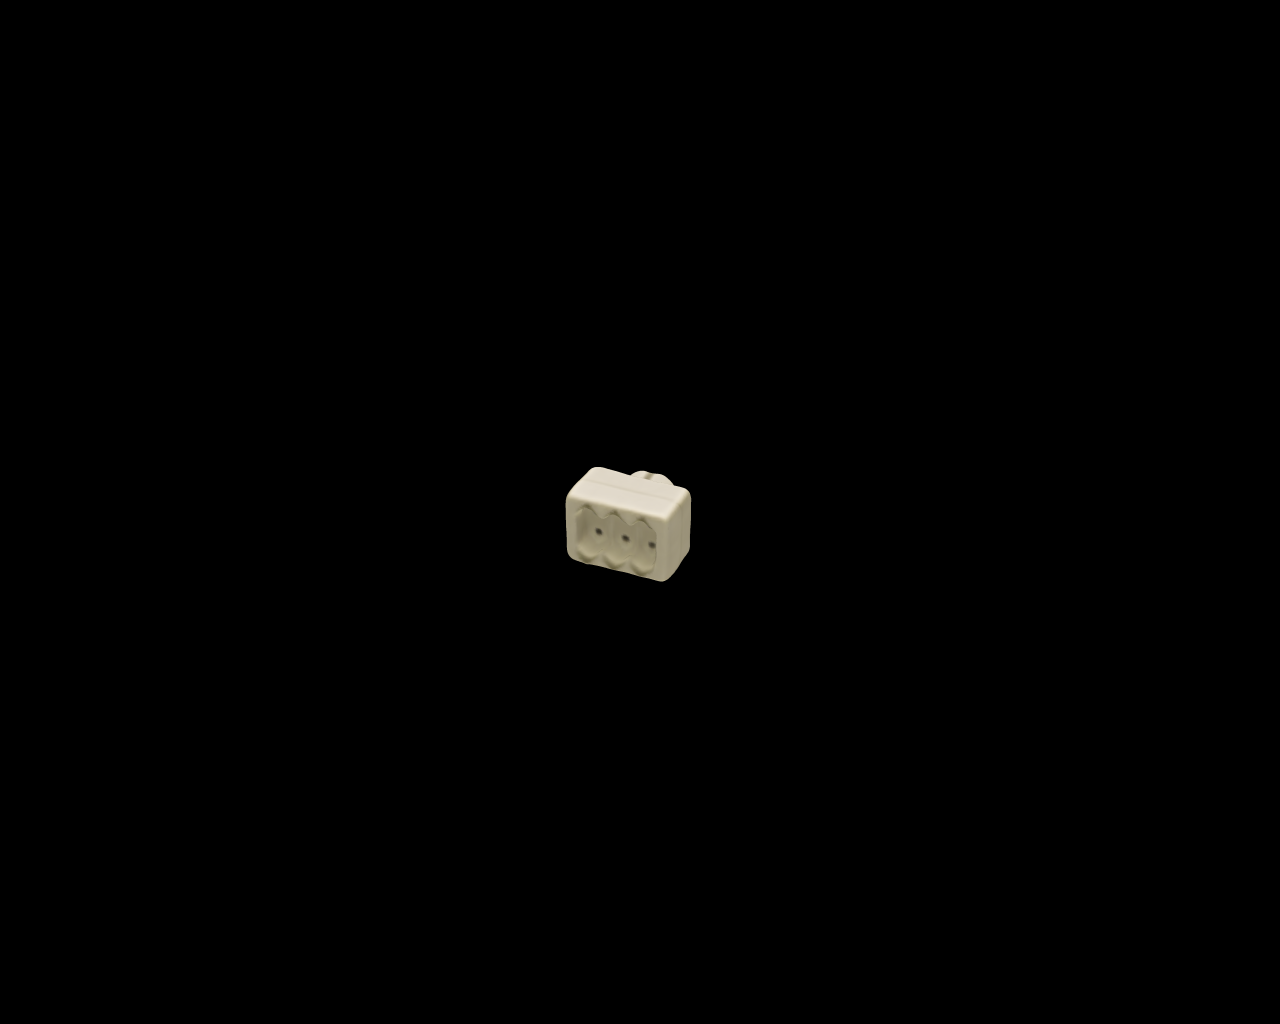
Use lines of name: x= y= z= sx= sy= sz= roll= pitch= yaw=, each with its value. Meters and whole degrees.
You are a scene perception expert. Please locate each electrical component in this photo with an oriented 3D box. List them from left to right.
electrical component: x=0.001 y=-0.003 z=0.650 sx=0.066 sy=0.047 sz=0.077 roll=14 pitch=36 yaw=20
